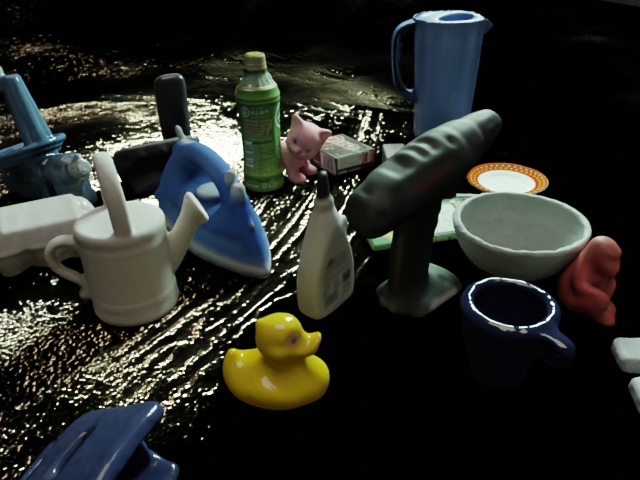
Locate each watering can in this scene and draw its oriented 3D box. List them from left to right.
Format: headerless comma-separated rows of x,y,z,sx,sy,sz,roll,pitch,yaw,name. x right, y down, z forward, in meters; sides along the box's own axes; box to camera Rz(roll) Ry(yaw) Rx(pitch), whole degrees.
-0.219,-0.010,0.655,0.173,0.194,0.100,-28,39,-37,watering can

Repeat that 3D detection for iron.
-0.143,-0.062,0.794,0.119,0.141,0.257,-21,36,-30,iron

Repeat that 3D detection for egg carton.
-0.377,-0.009,0.784,0.151,0.069,0.107,-16,34,-24,egg carton

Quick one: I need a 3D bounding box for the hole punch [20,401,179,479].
-0.176,0.178,0.435,0.101,0.091,0.109,8,31,15,hole punch

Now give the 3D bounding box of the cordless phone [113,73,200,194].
-0.279,-0.182,0.962,0.148,0.185,0.093,-18,34,-26,cordless phone

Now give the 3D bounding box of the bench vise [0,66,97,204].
-0.430,-0.158,0.891,0.207,0.220,0.121,7,31,14,bench vise

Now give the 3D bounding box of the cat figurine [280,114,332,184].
-0.044,-0.167,0.993,0.127,0.118,0.067,18,35,29,cat figurine

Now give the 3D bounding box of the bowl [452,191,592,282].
0.251,0.004,0.732,0.167,0.075,0.167,-1,30,1,bowl

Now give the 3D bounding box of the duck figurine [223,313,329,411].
-0.044,0.109,0.552,0.104,0.086,0.077,1,30,5,duck figurine

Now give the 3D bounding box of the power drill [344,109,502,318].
0.123,-0.027,0.657,0.230,0.209,0.075,-26,39,-36,power drill

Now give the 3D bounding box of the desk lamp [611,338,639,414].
0.395,0.057,0.498,0.203,0.214,0.118,2,30,5,desk lamp

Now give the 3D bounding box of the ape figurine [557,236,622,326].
0.315,0.039,0.652,0.078,0.092,0.075,-22,36,-32,ape figurine

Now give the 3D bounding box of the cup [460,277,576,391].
0.186,0.103,0.545,0.092,0.095,0.117,-19,35,-27,cup

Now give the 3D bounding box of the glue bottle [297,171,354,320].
0.006,0.002,0.647,0.037,0.173,0.078,21,37,33,glue bottle
